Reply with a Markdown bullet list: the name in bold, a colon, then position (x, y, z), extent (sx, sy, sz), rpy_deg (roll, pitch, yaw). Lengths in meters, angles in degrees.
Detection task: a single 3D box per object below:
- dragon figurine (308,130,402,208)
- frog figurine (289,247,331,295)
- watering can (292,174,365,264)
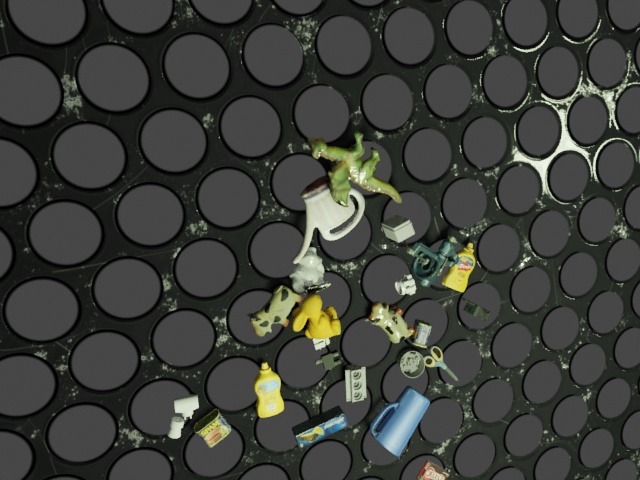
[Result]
- **dragon figurine**: position (0.113, -0.210, 1.756), extent (0.247, 0.406, 0.121), rpy_deg (-50, 17, -27)
- **frog figurine**: position (-0.047, 0.109, 1.810), extent (0.138, 0.162, 0.120), rpy_deg (-12, -23, -28)
- **watering can**: position (0.005, -0.089, 1.776), extent (0.351, 0.222, 0.104), rpy_deg (-36, 17, -21)
